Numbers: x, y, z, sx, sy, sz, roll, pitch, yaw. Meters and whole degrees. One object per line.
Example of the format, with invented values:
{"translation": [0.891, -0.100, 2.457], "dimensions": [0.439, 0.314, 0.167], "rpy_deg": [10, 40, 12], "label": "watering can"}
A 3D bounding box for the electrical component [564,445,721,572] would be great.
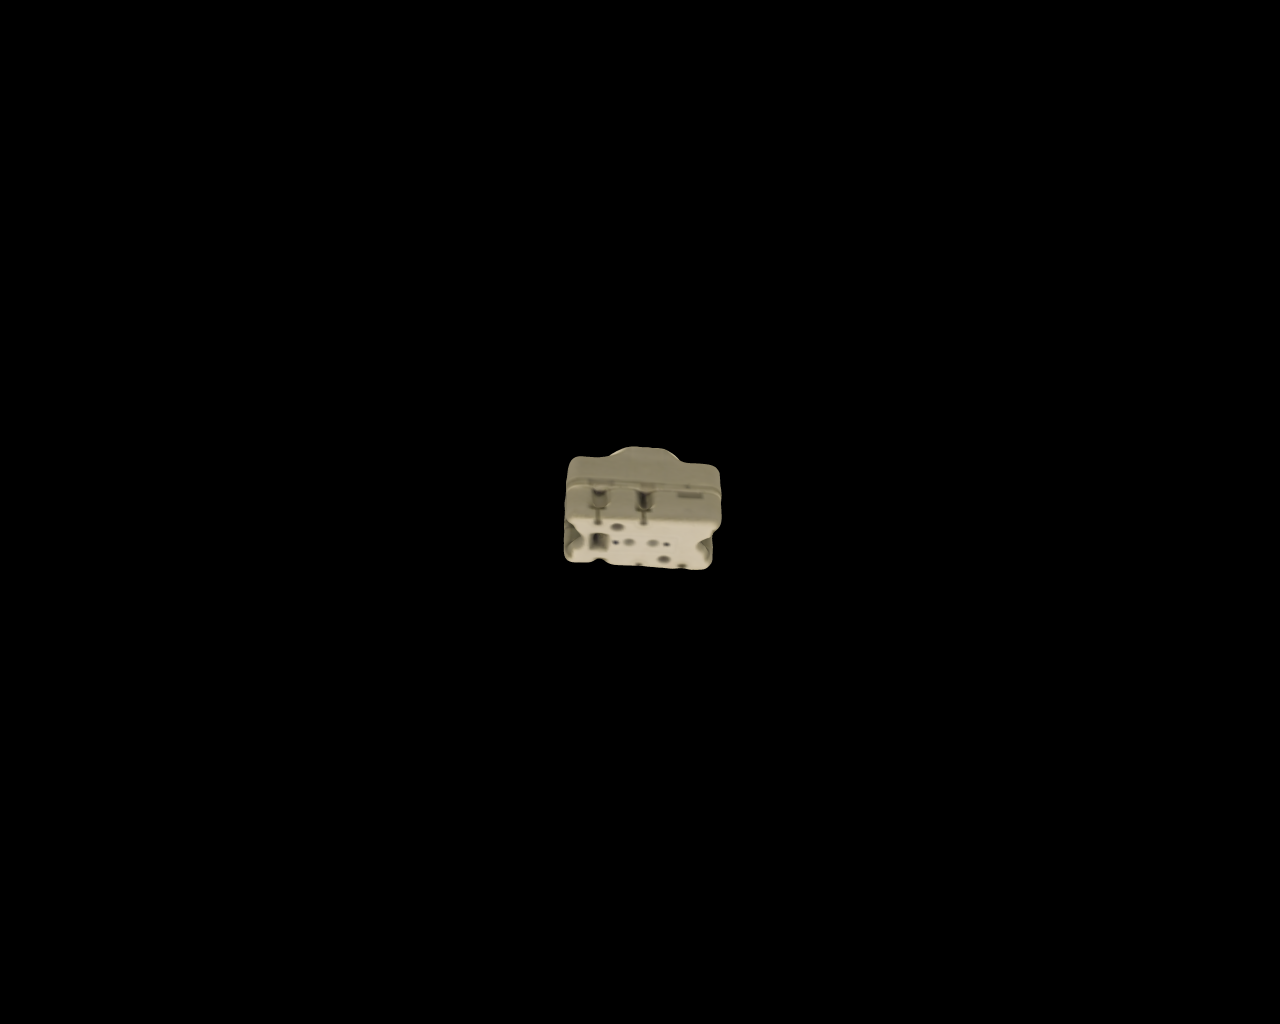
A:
{"translation": [0.001, -0.003, 0.650], "dimensions": [0.089, 0.056, 0.050], "rpy_deg": [4, -39, -4], "label": "electrical component"}
